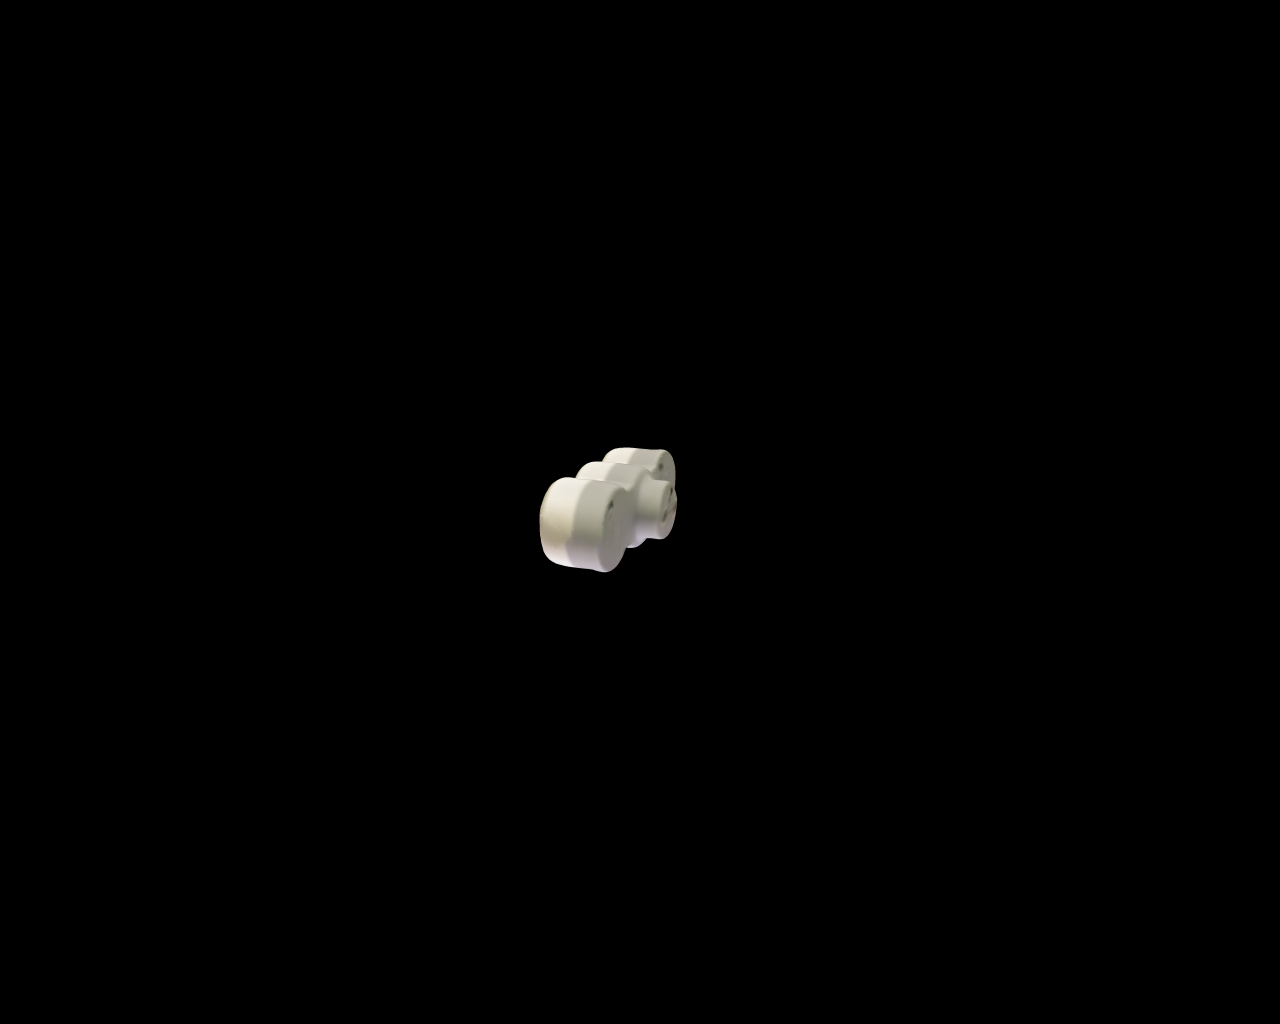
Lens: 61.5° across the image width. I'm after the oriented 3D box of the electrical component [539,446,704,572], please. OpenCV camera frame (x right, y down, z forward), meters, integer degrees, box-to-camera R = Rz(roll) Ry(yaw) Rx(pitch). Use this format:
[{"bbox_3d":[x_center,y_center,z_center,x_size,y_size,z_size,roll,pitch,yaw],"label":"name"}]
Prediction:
[{"bbox_3d":[0.001,-0.003,0.650,0.074,0.052,0.138,6,17,19],"label":"electrical component"}]
